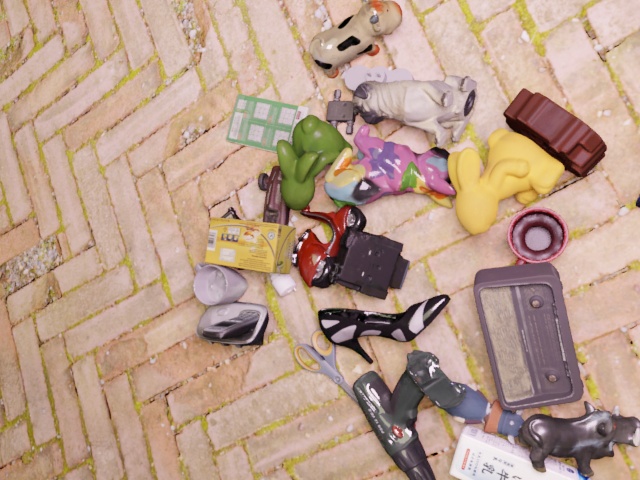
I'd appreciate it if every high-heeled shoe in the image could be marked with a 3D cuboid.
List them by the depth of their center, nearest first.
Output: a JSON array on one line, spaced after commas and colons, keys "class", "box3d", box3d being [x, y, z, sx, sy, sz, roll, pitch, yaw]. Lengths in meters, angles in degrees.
[{"class": "high-heeled shoe", "box3d": [0.109, 0.129, 0.985, 0.145, 0.086, 0.248, 48, 118, 5]}]

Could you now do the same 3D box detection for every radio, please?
[{"class": "radio", "box3d": [0.336, 0.154, 0.866, 0.131, 0.073, 0.229, -12, 104, 21]}]

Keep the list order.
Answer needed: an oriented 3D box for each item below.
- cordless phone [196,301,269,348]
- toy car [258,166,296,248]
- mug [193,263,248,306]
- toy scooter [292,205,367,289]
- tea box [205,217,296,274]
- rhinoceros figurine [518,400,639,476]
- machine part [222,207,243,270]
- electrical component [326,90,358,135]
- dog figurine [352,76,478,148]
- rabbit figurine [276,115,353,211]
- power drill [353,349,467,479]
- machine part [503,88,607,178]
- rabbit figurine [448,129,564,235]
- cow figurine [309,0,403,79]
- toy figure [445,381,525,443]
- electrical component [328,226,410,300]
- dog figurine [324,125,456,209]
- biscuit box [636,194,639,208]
[{"class": "cordless phone", "box3d": [-0.199, 0.174, 1.065, 0.147, 0.184, 0.088, 2, 90, 22]}, {"class": "toy car", "box3d": [-0.092, -0.057, 1.117, 0.089, 0.053, 0.202, 4, 87, 25]}, {"class": "mug", "box3d": [-0.207, 0.089, 1.118, 0.110, 0.107, 0.080, 35, 97, 25]}, {"class": "toy scooter", "box3d": [-0.002, -0.003, 1.061, 0.135, 0.075, 0.183, 31, 94, 21]}, {"class": "tea box", "box3d": [-0.139, 0.010, 1.070, 0.170, 0.068, 0.098, 9, 89, 28]}, {"class": "rhinoceros figurine", "box3d": [0.407, 0.304, 0.843, 0.190, 0.073, 0.112, 1, 112, -5]}, {"class": "machine part", "box3d": [-0.183, 0.003, 1.156, 0.084, 0.039, 0.139, -37, 71, 7]}, {"class": "electrical component", "box3d": [0.047, -0.261, 1.094, 0.063, 0.021, 0.094, 4, 85, 22]}, {"class": "dog figurine", "box3d": [0.174, -0.260, 0.988, 0.191, 0.172, 0.121, 26, 120, 30]}, {"class": "rabbit figurine", "box3d": [-0.020, -0.140, 1.032, 0.121, 0.159, 0.170, 18, 81, 14]}, {"class": "power drill", "box3d": [0.165, 0.303, 0.931, 0.232, 0.086, 0.207, 51, 140, 26]}, {"class": "machine part", "box3d": [0.378, -0.171, 0.874, 0.179, 0.179, 0.056, 44, 105, 20]}, {"class": "rabbit figurine", "box3d": [0.287, -0.092, 0.890, 0.162, 0.122, 0.173, 40, 90, -6]}, {"class": "cow figurine", "box3d": [0.068, -0.402, 1.044, 0.195, 0.127, 0.085, -22, 80, 21]}, {"class": "toy figure", "box3d": [0.280, 0.293, 0.926, 0.155, 0.058, 0.064, 22, 101, 18]}, {"class": "electrical component", "box3d": [0.096, 0.044, 0.997, 0.134, 0.058, 0.114, 16, 94, -12]}, {"class": "dog figurine", "box3d": [0.140, -0.107, 0.990, 0.219, 0.108, 0.191, 32, 79, 18]}, {"class": "biscuit box", "box3d": [0.605, -0.047, 0.824, 0.203, 0.059, 0.062, 24, 96, 22]}]
